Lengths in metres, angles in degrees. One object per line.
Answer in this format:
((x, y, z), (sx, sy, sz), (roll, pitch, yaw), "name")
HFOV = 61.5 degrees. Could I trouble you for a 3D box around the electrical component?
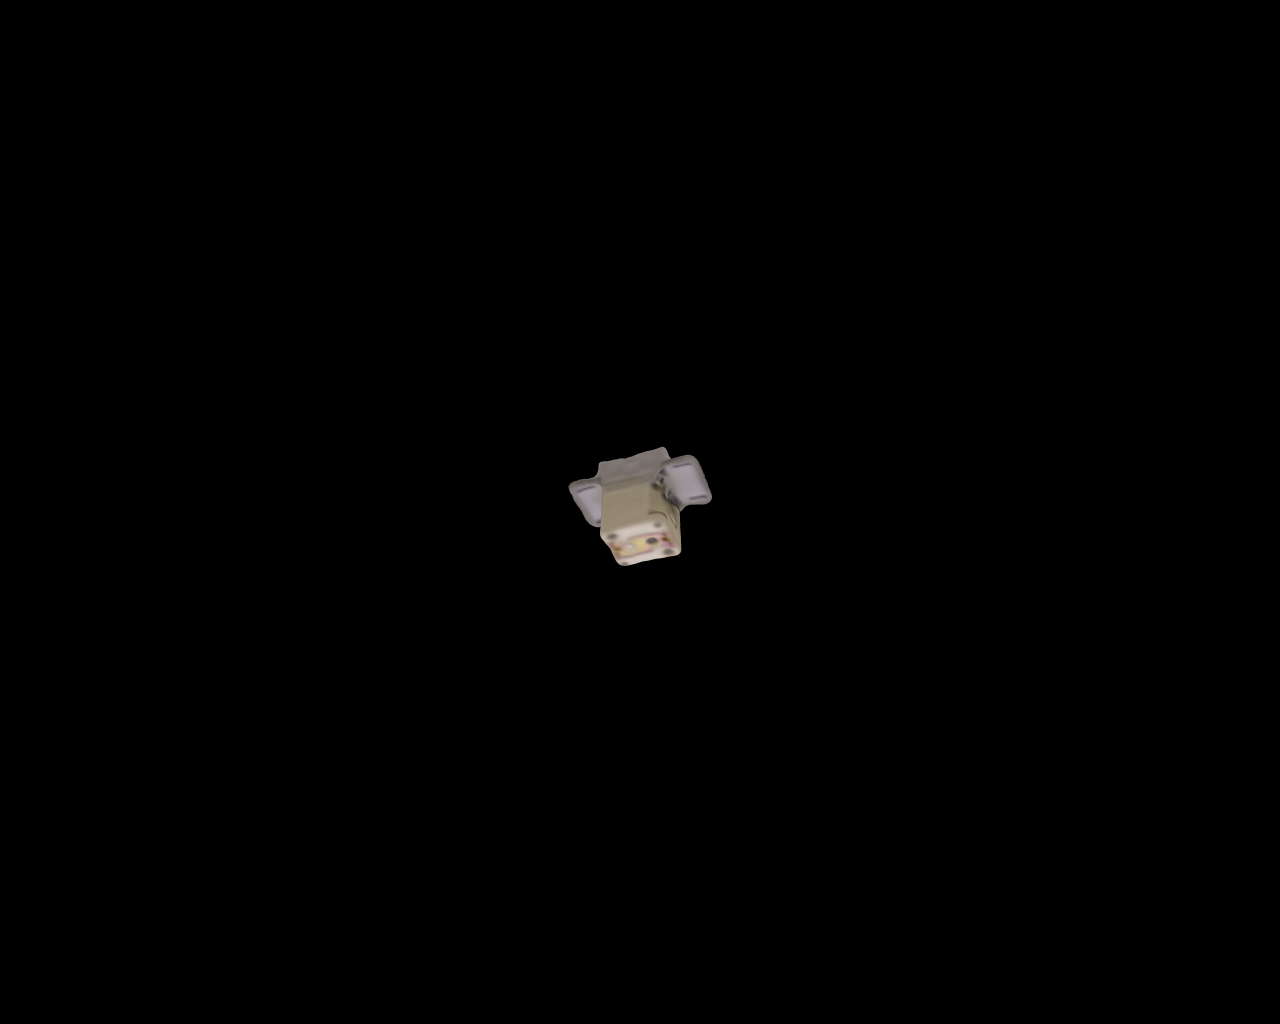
((0.001, -0.003, 0.650), (0.081, 0.064, 0.042), (-14, -43, 15), "electrical component")
